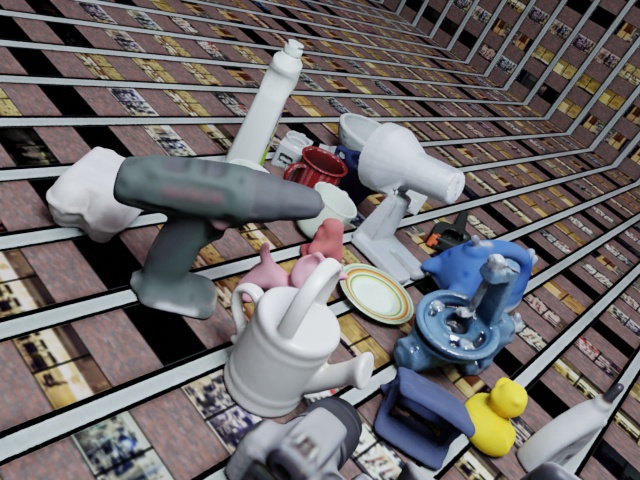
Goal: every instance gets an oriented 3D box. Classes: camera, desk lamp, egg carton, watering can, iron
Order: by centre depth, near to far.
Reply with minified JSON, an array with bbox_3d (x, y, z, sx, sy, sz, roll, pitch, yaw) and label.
[{"bbox_3d":[0.004,0.221,0.574,0.143,0.100,0.137,39,32,15],"label":"camera"},{"bbox_3d":[-0.021,0.102,0.634,0.173,0.194,0.101,25,31,-7],"label":"watering can"},{"bbox_3d":[-0.288,-0.063,0.770,0.107,0.069,0.150,25,31,-8],"label":"egg carton"},{"bbox_3d":[0.143,-0.068,0.996,0.118,0.213,0.202,-12,50,-48],"label":"desk lamp"},{"bbox_3d":[0.317,0.054,1.033,0.259,0.141,0.118,5,39,-35],"label":"iron"}]

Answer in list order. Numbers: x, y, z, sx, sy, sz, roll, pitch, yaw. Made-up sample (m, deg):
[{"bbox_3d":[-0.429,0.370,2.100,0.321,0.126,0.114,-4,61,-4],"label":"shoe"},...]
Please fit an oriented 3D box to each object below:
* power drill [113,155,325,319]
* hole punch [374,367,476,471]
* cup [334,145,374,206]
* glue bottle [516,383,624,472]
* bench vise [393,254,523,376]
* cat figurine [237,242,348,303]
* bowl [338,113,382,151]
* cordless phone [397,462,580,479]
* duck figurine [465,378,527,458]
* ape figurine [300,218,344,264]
[{"bbox_3d":[-0.135,-0.006,0.681,0.230,0.208,0.075,17,33,-21],"label":"power drill"},{"bbox_3d":[0.132,0.206,0.711,0.108,0.091,0.101,31,31,2],"label":"hole punch"},{"bbox_3d":[0.061,-0.121,1.119,0.117,0.095,0.092,39,32,15],"label":"cup"},{"bbox_3d":[0.335,0.243,0.746,0.078,0.173,0.037,8,37,-32],"label":"glue bottle"},{"bbox_3d":[0.223,0.098,0.817,0.208,0.219,0.121,-13,51,-48],"label":"bench vise"},{"bbox_3d":[-0.033,0.049,0.774,0.128,0.117,0.067,29,31,-1],"label":"cat figurine"},{"bbox_3d":[0.105,-0.216,1.312,0.168,0.074,0.167,21,32,-14],"label":"bowl"},{"bbox_3d":[0.165,0.256,0.574,0.147,0.185,0.094,35,31,8],"label":"cordless phone"},{"bbox_3d":[0.244,0.231,0.772,0.077,0.086,0.104,29,31,-2],"label":"duck figurine"},{"bbox_3d":[0.008,0.003,0.899,0.076,0.092,0.078,40,33,17],"label":"ape figurine"}]
